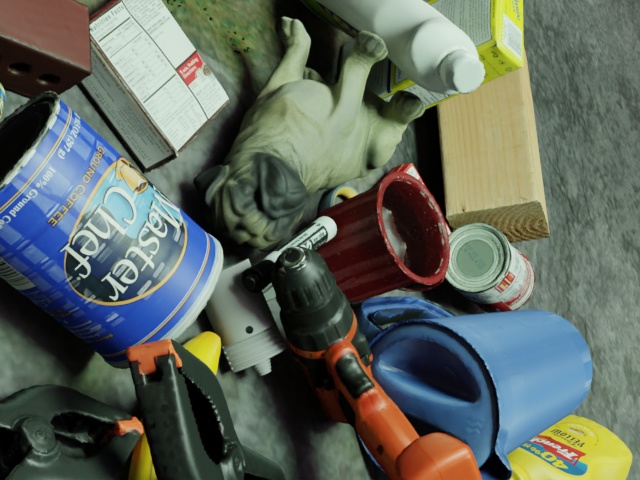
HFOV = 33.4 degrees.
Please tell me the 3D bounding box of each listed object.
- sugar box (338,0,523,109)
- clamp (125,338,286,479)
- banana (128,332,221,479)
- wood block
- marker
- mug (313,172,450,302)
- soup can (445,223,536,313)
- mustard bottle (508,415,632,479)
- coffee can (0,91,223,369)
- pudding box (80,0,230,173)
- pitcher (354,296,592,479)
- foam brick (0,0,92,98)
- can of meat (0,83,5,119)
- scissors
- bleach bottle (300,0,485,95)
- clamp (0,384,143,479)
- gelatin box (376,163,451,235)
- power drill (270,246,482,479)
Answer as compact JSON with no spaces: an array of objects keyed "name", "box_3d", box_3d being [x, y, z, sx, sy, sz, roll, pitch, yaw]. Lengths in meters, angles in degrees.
[{"name":"sugar box","box_3d":[0.095,-0.164,0.952,0.048,0.177,0.093,34,49,-36]},{"name":"clamp","box_3d":[-0.064,0.148,0.637,0.164,0.036,0.210,-91,164,-49]},{"name":"banana","box_3d":[-0.094,0.143,0.685,0.069,0.037,0.198,50,37,-57]},{"name":"wood block","box_3d":[0.169,-0.106,1.067,0.090,0.091,0.206,52,32,-61]},{"name":"marker","box_3d":[-0.022,0.010,0.779,0.020,0.020,0.120,63,33,-7]},{"name":"mug","box_3d":[0.053,0.008,0.863,0.117,0.082,0.093,35,48,-36]},{"name":"soup can","box_3d":[0.159,0.028,1.004,0.102,0.069,0.068,32,47,-62]},{"name":"mustard bottle","box_3d":[0.204,0.209,0.975,0.191,0.096,0.058,-6,115,-51]},{"name":"coffee can","box_3d":[-0.142,-0.004,0.638,0.140,0.103,0.102,44,43,-28]},{"name":"pudding box","box_3d":[-0.125,-0.119,0.770,0.113,0.039,0.090,54,40,-16]},{"name":"pitcher","box_3d":[0.136,0.116,0.920,0.242,0.145,0.149,-4,88,-56]},{"name":"foam brick","box_3d":[-0.192,-0.130,0.679,0.078,0.053,0.051,17,60,-46]},{"name":"can of meat","box_3d":[-0.216,-0.042,0.566,0.057,0.102,0.084,32,48,-38]},{"name":"scissors","box_3d":[-0.006,0.001,0.879,0.201,0.016,0.096,-4,74,-52]},{"name":"bleach bottle","box_3d":[0.055,-0.186,0.888,0.102,0.068,0.251,36,8,-38]},{"name":"clamp","box_3d":[-0.172,0.110,0.591,0.120,0.039,0.171,59,26,12]},{"name":"gelatin box","box_3d":[0.080,-0.017,0.983,0.089,0.030,0.073,59,39,-14]},{"name":"power drill","box_3d":[0.036,0.108,0.730,0.188,0.057,0.184,52,-11,43]}]
